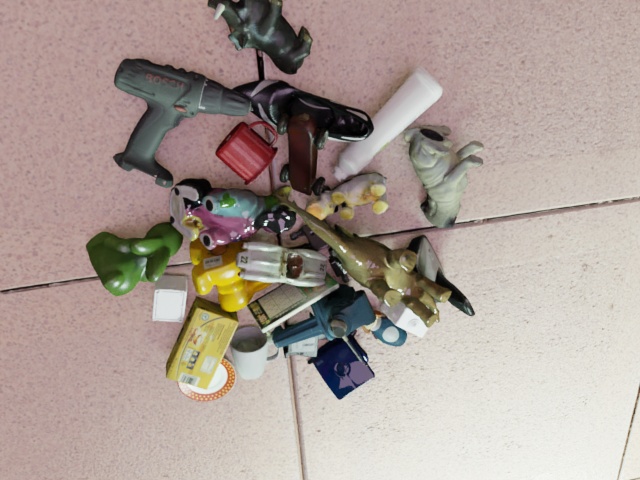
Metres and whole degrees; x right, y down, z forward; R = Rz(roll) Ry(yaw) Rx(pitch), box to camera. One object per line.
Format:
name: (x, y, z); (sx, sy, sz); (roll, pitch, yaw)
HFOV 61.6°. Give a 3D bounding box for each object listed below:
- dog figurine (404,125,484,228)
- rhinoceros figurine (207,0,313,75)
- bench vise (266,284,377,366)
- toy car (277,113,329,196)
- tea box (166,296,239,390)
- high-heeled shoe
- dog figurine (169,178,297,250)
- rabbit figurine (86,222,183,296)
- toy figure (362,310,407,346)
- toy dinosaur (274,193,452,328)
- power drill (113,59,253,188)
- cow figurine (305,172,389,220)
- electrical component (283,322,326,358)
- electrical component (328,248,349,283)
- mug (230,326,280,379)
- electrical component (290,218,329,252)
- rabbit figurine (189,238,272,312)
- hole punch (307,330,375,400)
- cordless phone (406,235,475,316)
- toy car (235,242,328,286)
dog figurine: (0.226, -0.123, 1.095); (0.172, 0.121, 0.190); (30, 127, 10)
rhinoceros figurine: (-0.100, -0.365, 0.920); (0.190, 0.073, 0.112); (34, 114, -26)
bench vise: (-0.005, 0.171, 1.109); (0.241, 0.224, 0.128); (-23, 112, 9)
toy car: (-0.030, -0.154, 0.989); (0.089, 0.053, 0.202); (19, 151, 11)
tea box: (-0.250, 0.217, 1.136); (0.098, 0.068, 0.169); (25, 97, -19)
high-heeled shoe: (-0.030, -0.224, 0.954); (0.249, 0.145, 0.086); (7, 111, -17)
dog figurine: (-0.153, -0.059, 1.033); (0.219, 0.192, 0.108); (-13, 119, -45)
rabbit figurine: (-0.337, 0.019, 1.008); (0.170, 0.159, 0.121); (-33, 108, -14)
toy figure: (0.133, 0.193, 1.235); (0.154, 0.058, 0.064); (32, 66, -22)
toy dinosaur: (0.102, 0.049, 1.039); (0.470, 0.199, 0.105); (40, 82, -38)
power drill: (-0.258, -0.198, 0.944); (0.232, 0.086, 0.207); (22, 113, -15)
cow figurine: (0.053, -0.090, 1.074); (0.167, 0.098, 0.068); (-11, 123, 13)
electrical component: (-0.024, 0.224, 1.217); (0.119, 0.048, 0.074); (3, 114, -12)
electrical component: (0.055, 0.048, 1.168); (0.063, 0.021, 0.093); (-26, 117, -1)
mug: (-0.144, 0.253, 1.191); (0.109, 0.081, 0.107); (-7, 127, -16)
electrical component: (-0.001, -0.005, 1.121); (0.102, 0.045, 0.078); (-34, 88, 1)
rabbit figurine: (-0.176, 0.071, 1.093); (0.162, 0.122, 0.173); (-19, 132, -14)
hole punch: (0.054, 0.291, 1.245); (0.142, 0.092, 0.115); (-34, 113, 8)
cordless phone: (0.250, 0.083, 1.135); (0.089, 0.184, 0.146); (-34, 117, -5)
toy car: (-0.071, 0.048, 1.037); (0.201, 0.056, 0.073); (10, 83, -37)
